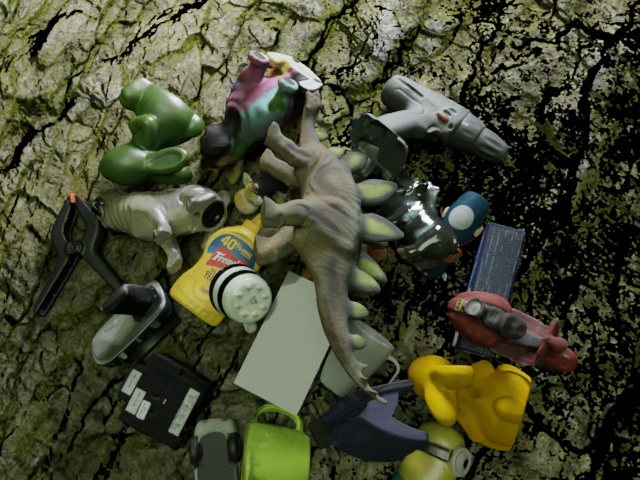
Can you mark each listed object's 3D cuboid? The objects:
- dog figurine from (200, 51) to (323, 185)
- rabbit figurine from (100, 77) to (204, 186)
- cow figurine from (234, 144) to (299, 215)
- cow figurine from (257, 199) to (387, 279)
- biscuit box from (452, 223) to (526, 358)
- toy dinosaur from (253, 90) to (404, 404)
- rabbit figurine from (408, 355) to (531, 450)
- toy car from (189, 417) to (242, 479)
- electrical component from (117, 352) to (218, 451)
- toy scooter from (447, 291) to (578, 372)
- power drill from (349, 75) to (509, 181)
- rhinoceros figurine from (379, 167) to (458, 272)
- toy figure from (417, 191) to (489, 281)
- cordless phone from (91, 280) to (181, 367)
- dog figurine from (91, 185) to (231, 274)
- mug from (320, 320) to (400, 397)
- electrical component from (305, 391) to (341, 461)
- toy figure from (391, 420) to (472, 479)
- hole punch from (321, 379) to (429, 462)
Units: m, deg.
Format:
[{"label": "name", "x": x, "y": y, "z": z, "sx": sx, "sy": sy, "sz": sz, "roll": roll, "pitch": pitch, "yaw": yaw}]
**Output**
[{"label": "dog figurine", "x": -0.110, "y": -0.201, "z": 0.910, "sx": 0.108, "sy": 0.191, "sz": 0.219, "roll": 45, "pitch": 119, "yaw": 10}, {"label": "rabbit figurine", "x": -0.282, "y": -0.152, "z": 0.898, "sx": 0.159, "sy": 0.121, "sz": 0.170, "roll": 32, "pitch": 73, "yaw": 4}, {"label": "cow figurine", "x": -0.068, "y": -0.099, "z": 0.878, "sx": 0.167, "sy": 0.098, "sz": 0.068, "roll": -33, "pitch": 82, "yaw": -3}, {"label": "cow figurine", "x": -0.002, "y": -0.003, "z": 0.847, "sx": 0.195, "sy": 0.085, "sz": 0.127, "roll": 2, "pitch": 39, "yaw": -6}, {"label": "biscuit box", "x": 0.259, "y": 0.076, "z": 0.822, "sx": 0.063, "sy": 0.059, "sz": 0.202, "roll": 16, "pitch": 79, "yaw": 10}, {"label": "toy dinosaur", "x": 0.011, "y": -0.017, "z": 0.740, "sx": 0.199, "sy": 0.105, "sz": 0.471, "roll": 4, "pitch": 64, "yaw": -10}, {"label": "rabbit figurine", "x": 0.199, "y": 0.220, "z": 0.762, "sx": 0.173, "sy": 0.162, "sz": 0.121, "roll": 22, "pitch": 92, "yaw": 28}, {"label": "toy car", "x": -0.150, "y": 0.368, "z": 0.796, "sx": 0.074, "sy": 0.056, "sz": 0.201, "roll": -6, "pitch": 77, "yaw": -3}, {"label": "electrical component", "x": -0.244, "y": 0.241, "z": 0.834, "sx": 0.134, "sy": 0.058, "sz": 0.115, "roll": 26, "pitch": 79, "yaw": 11}, {"label": "toy scooter", "x": 0.259, "y": 0.121, "z": 0.711, "sx": 0.184, "sy": 0.135, "sz": 0.075, "roll": 27, "pitch": 83, "yaw": 13}, {"label": "power drill", "x": 0.163, "y": -0.169, "z": 0.845, "sx": 0.207, "sy": 0.086, "sz": 0.232, "roll": -34, "pitch": 66, "yaw": -32}, {"label": "rhinoceros figurine", "x": 0.142, "y": -0.041, "z": 0.833, "sx": 0.112, "sy": 0.073, "sz": 0.190, "roll": -41, "pitch": 48, "yaw": 18}, {"label": "toy figure", "x": 0.207, "y": -0.005, "z": 0.851, "sx": 0.154, "sy": 0.057, "sz": 0.064, "roll": -54, "pitch": 39, "yaw": -6}, {"label": "cordless phone", "x": -0.298, "y": 0.125, "z": 0.802, "sx": 0.146, "sy": 0.184, "sz": 0.089, "roll": -44, "pitch": 81, "yaw": -6}, {"label": "dog figurine", "x": -0.265, "y": -0.057, "z": 0.896, "sx": 0.191, "sy": 0.121, "sz": 0.172, "roll": 32, "pitch": 48, "yaw": 29}, {"label": "mug", "x": 0.059, "y": 0.188, "z": 0.811, "sx": 0.110, "sy": 0.081, "sz": 0.107, "roll": 37, "pitch": 94, "yaw": 7}, {"label": "electrical component", "x": 0.018, "y": 0.283, "z": 0.816, "sx": 0.063, "sy": 0.021, "sz": 0.094, "roll": -28, "pitch": 75, "yaw": -2}, {"label": "toy figure", "x": 0.142, "y": 0.342, "z": 0.761, "sx": 0.089, "sy": 0.082, "sz": 0.180, "roll": 38, "pitch": 85, "yaw": 10}, {"label": "hole punch", "x": 0.075, "y": 0.258, "z": 0.746, "sx": 0.116, "sy": 0.142, "sz": 0.092, "roll": 1, "pitch": 58, "yaw": -29}]
